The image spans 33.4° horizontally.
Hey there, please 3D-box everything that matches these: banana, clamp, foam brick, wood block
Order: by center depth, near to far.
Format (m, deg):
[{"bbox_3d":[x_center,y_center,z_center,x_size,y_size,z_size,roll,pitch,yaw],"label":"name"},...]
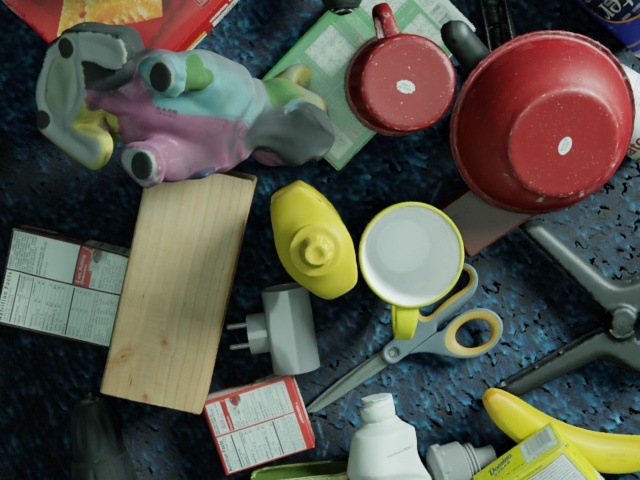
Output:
[{"bbox_3d":[0.156,-0.131,0.921,0.039,0.120,0.171,-17,100,42],"label":"clamp"},{"bbox_3d":[-0.122,0.036,0.939,0.090,0.091,0.206,13,95,-2],"label":"wood block"},{"bbox_3d":[0.149,-0.028,0.956,0.078,0.051,0.053,-33,95,1],"label":"foam brick"},{"bbox_3d":[0.265,0.083,0.976,0.210,0.036,0.164,13,97,-1],"label":"clamp"},{"bbox_3d":[0.237,0.179,0.979,0.197,0.037,0.070,11,116,-4],"label":"banana"}]

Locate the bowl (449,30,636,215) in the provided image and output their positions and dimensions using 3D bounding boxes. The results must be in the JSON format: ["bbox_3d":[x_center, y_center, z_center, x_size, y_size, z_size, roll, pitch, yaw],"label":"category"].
[{"bbox_3d":[0.191,-0.087,0.875,0.162,0.055,0.162,-3,113,-6],"label":"bowl"}]

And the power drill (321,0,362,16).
[{"bbox_3d":[0.080,-0.291,0.916,0.187,0.057,0.184,-5,89,-1],"label":"power drill"}]

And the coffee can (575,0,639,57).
[{"bbox_3d":[0.256,-0.240,0.909,0.140,0.103,0.103,40,94,-4],"label":"coffee can"}]

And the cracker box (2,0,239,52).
[{"bbox_3d":[-0.189,-0.240,0.918,0.213,0.072,0.164,44,93,-4],"label":"cracker box"}]

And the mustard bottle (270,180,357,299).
[{"bbox_3d":[-0.005,0.001,0.886,0.058,0.191,0.096,-28,96,2],"label":"mustard bottle"}]

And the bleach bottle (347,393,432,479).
[{"bbox_3d":[0.078,0.262,0.966,0.068,0.102,0.251,-8,94,41],"label":"bleach bottle"}]

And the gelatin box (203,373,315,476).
[{"bbox_3d":[-0.057,0.167,0.985,0.089,0.030,0.073,-18,97,2],"label":"gelatin box"}]

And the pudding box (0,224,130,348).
[{"bbox_3d":[-0.229,0.042,0.965,0.113,0.039,0.090,14,96,0],"label":"pudding box"}]

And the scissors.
[{"bbox_3d":[0.086,0.111,0.985,0.096,0.016,0.202,39,94,2],"label":"scissors"}]

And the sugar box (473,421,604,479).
[{"bbox_3d":[0.229,0.255,0.968,0.093,0.048,0.176,-37,112,12],"label":"sugar box"}]

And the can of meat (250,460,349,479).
[{"bbox_3d":[-0.012,0.252,0.981,0.102,0.057,0.084,-6,94,0],"label":"can of meat"}]

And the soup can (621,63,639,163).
[{"bbox_3d":[0.263,-0.118,0.939,0.102,0.068,0.068,29,95,-4],"label":"soup can"}]

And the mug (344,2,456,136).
[{"bbox_3d":[0.067,-0.145,0.912,0.093,0.081,0.117,-13,98,-1],"label":"mug"}]
